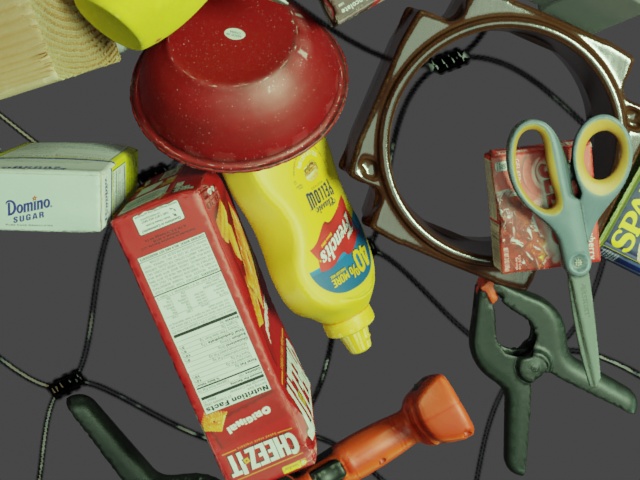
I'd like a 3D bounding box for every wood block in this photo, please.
[{"bbox_3d":[-0.258,-0.134,0.745,0.206,0.090,0.091,-12,104,22],"label":"wood block"}]

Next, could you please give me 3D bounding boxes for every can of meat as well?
[{"bbox_3d":[0.263,-0.020,0.846,0.084,0.057,0.102,25,100,-10],"label":"can of meat"}]

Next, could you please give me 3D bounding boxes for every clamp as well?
[{"bbox_3d":[0.168,0.110,0.878,0.120,0.039,0.171,-40,97,0],"label":"clamp"},{"bbox_3d":[-0.143,0.238,0.890,0.210,0.036,0.165,25,100,-7],"label":"clamp"}]

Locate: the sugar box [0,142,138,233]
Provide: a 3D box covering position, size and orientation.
[{"bbox_3d":[-0.186,-0.040,0.758,0.093,0.176,0.048,1,103,-2],"label":"sugar box"}]

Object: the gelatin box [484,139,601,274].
[{"bbox_3d":[0.160,-0.024,0.766,0.073,0.030,0.089,-8,103,-2],"label":"gelatin box"}]

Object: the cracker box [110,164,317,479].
[{"bbox_3d":[-0.071,0.054,0.790,0.072,0.164,0.213,-22,102,3],"label":"cracker box"}]

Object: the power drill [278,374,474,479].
[{"bbox_3d":[0.023,0.170,0.820,0.187,0.184,0.057,-27,83,-4],"label":"power drill"}]

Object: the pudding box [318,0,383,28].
[{"bbox_3d":[0.041,-0.191,0.770,0.090,0.113,0.039,-29,101,4],"label":"pudding box"}]

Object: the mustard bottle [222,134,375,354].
[{"bbox_3d":[-0.005,0.001,0.820,0.058,0.096,0.191,-13,106,37],"label":"mustard bottle"}]

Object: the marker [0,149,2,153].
[{"bbox_3d":[-0.262,-0.080,0.827,0.020,0.020,0.121,-19,102,1],"label":"marker"}]

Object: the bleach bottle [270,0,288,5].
[{"bbox_3d":[0.001,-0.279,0.688,0.102,0.068,0.251,16,97,-30],"label":"bleach bottle"}]

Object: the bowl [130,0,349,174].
[{"bbox_3d":[-0.060,-0.129,0.762,0.162,0.055,0.162,-1,60,2],"label":"bowl"}]

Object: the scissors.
[{"bbox_3d":[0.195,0.000,0.750,0.096,0.016,0.201,-27,104,1],"label":"scissors"}]
